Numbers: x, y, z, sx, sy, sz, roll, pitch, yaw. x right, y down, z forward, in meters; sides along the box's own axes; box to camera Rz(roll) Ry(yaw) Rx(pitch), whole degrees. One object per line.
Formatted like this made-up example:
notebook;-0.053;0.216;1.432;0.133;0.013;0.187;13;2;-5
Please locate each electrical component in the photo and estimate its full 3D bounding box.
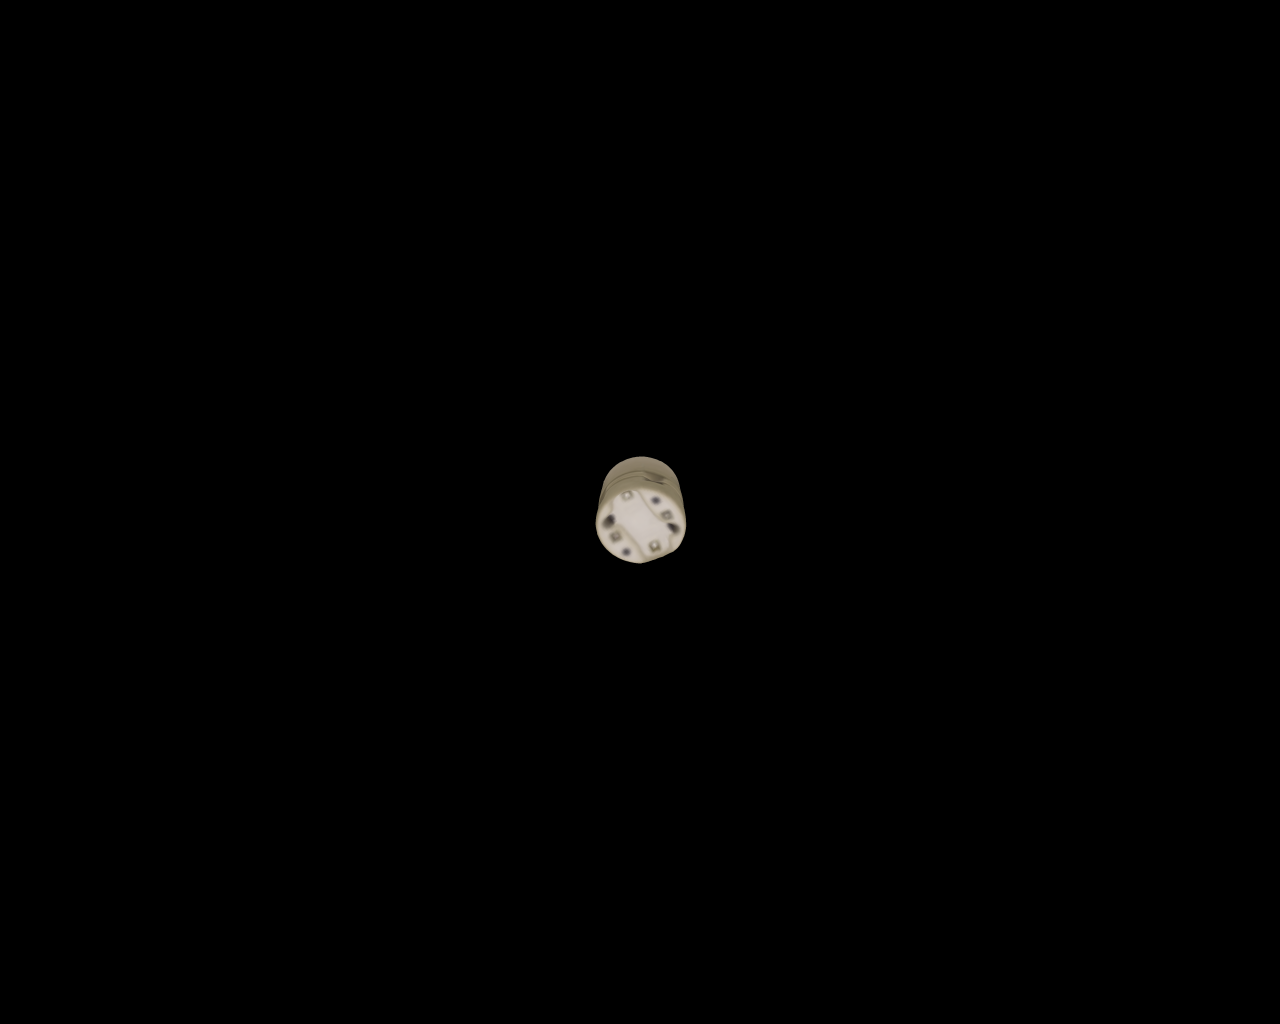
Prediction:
electrical component;0.001;-0.003;0.650;0.055;0.055;0.047;0;30;0
